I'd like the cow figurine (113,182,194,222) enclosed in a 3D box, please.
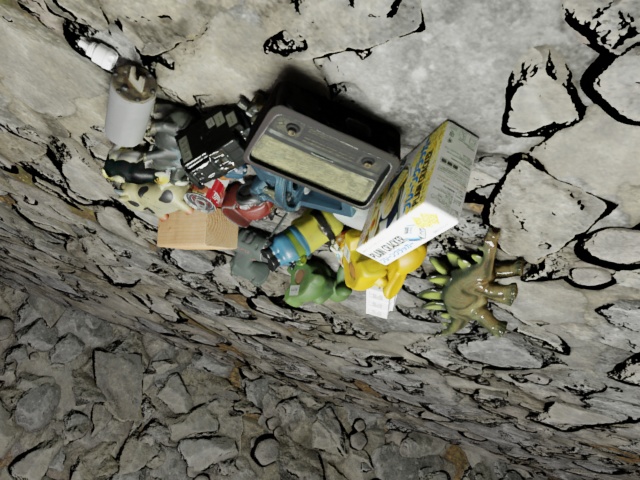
[{"bbox_3d":[-0.386,-0.105,1.245,0.195,0.085,0.127,-8,139,37],"label":"cow figurine"}]

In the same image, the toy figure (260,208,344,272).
[{"bbox_3d":[-0.032,-0.003,1.099,0.089,0.180,0.082,24,142,59],"label":"toy figure"}]

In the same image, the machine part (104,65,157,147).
[{"bbox_3d":[-0.346,-0.239,0.974,0.079,0.079,0.243,28,154,-15],"label":"machine part"}]

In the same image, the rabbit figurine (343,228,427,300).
[{"bbox_3d":[0.141,0.051,1.107,0.173,0.122,0.162,-16,136,-15],"label":"rabbit figurine"}]

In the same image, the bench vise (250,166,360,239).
[{"bbox_3d":[-0.026,-0.088,0.989,0.241,0.129,0.223,19,153,19],"label":"bench vise"}]

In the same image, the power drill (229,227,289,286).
[{"bbox_3d":[-0.165,0.047,1.375,0.232,0.086,0.207,24,159,5],"label":"power drill"}]

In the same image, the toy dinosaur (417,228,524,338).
[{"bbox_3d":[0.320,0.123,1.174,0.199,0.105,0.470,19,146,19],"label":"toy dinosaur"}]

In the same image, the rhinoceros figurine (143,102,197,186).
[{"bbox_3d":[-0.279,-0.181,1.033,0.112,0.073,0.190,5,146,-16],"label":"rhinoceros figurine"}]

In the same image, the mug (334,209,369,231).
[{"bbox_3d":[0.086,-0.054,1.033,0.107,0.080,0.109,13,171,37],"label":"mug"}]

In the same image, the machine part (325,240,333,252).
[{"bbox_3d":[-0.003,-0.004,1.226,0.139,0.039,0.084,10,160,16],"label":"machine part"}]

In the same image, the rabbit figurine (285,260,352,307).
[{"bbox_3d":[0.018,0.107,1.374,0.170,0.121,0.159,17,153,-38],"label":"rabbit figurine"}]

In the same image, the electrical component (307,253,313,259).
[{"bbox_3d":[-0.050,0.027,1.333,0.094,0.021,0.063,-8,142,43],"label":"electrical component"}]

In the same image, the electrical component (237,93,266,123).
[{"bbox_3d":[-0.083,-0.201,0.895,0.078,0.045,0.102,-13,139,45],"label":"electrical component"}]

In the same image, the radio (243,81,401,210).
[{"bbox_3d":[0.008,-0.145,0.847,0.229,0.073,0.131,20,138,-18],"label":"radio"}]

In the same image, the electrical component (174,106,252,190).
[{"bbox_3d":[-0.177,-0.166,0.928,0.134,0.115,0.058,-30,140,8],"label":"electrical component"}]

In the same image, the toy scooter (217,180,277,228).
[{"bbox_3d":[-0.161,-0.072,1.165,0.184,0.075,0.135,6,150,34],"label":"toy scooter"}]

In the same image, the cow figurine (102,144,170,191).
[{"bbox_3d":[-0.371,-0.151,1.137,0.167,0.098,0.068,16,147,9],"label":"cow figurine"}]

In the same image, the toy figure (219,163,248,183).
[{"bbox_3d":[-0.176,-0.141,0.998,0.064,0.058,0.155,62,167,-27],"label":"toy figure"}]
